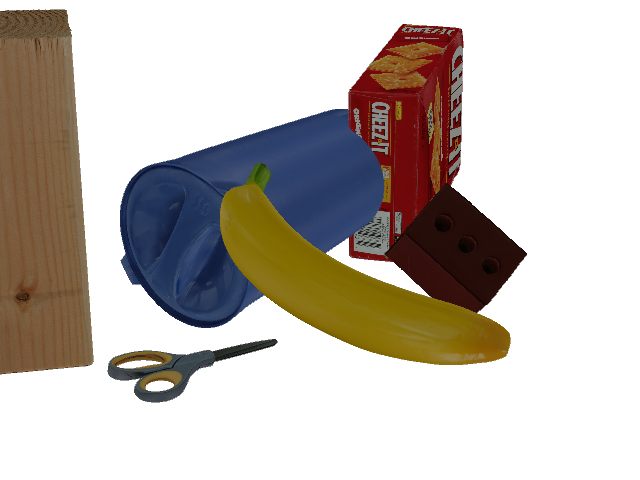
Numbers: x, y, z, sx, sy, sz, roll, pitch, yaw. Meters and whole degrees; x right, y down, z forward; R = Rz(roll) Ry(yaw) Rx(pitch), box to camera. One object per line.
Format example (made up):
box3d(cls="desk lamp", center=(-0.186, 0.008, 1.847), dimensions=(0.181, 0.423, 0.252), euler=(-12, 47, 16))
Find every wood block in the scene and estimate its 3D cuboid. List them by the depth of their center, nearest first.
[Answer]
box3d(cls="wood block", center=(-0.193, -0.030, 0.654), dimensions=(0.090, 0.206, 0.090), euler=(-4, 23, -14))

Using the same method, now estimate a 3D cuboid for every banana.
box3d(cls="banana", center=(0.006, 0.017, 0.568), dimensions=(0.069, 0.037, 0.198), euler=(-38, 56, -23))

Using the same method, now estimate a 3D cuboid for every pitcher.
box3d(cls="pitcher", center=(-0.047, -0.029, 0.901), dimensions=(0.149, 0.145, 0.242), euler=(27, 34, 26))

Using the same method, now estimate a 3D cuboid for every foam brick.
box3d(cls="foam brick", center=(0.095, 0.010, 0.755), dimensions=(0.078, 0.053, 0.051), euler=(41, -23, 2))

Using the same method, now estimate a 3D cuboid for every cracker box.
box3d(cls="cracker box", center=(0.086, -0.098, 1.016), dimensions=(0.072, 0.164, 0.213), euler=(7, 28, 16))

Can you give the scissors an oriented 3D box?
box3d(cls="scissors", center=(-0.128, 0.139, 1.160), dimensions=(0.201, 0.016, 0.096), euler=(-2, 27, -21))
